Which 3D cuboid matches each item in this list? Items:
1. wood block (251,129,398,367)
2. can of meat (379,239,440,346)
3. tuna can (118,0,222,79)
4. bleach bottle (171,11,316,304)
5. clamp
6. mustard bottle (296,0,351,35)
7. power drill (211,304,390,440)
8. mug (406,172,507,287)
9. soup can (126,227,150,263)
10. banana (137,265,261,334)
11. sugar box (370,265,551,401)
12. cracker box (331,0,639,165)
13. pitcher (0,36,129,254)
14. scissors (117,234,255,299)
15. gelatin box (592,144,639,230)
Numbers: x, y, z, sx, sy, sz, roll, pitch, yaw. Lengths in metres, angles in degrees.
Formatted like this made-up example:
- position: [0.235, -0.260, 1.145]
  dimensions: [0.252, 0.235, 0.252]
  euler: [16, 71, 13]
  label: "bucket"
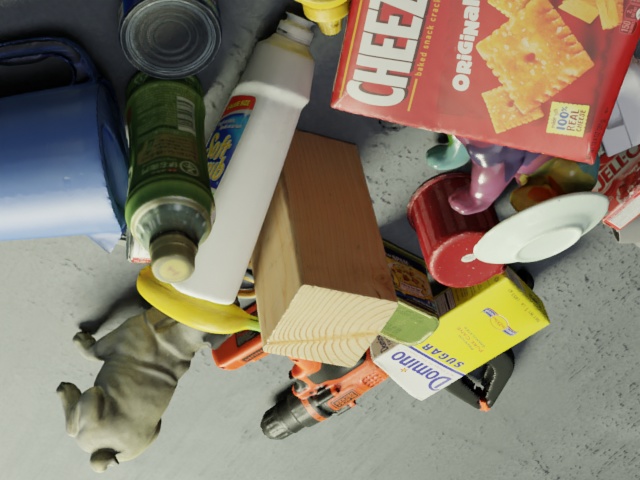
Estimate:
- position: [-0.006, 0.002, 0.960]
  dimensions: [0.090, 0.206, 0.090]
  euler: [13, 131, -23]
  label: "wood block"
- position: [0.073, 0.054, 1.114]
  dimensions: [0.102, 0.084, 0.058]
  euler: [26, 125, -32]
  label: "can of meat"
- position: [-0.124, -0.176, 0.883]
  dimensions: [0.086, 0.034, 0.086]
  euler: [-5, 135, -6]
  label: "tuna can"
- position: [-0.066, -0.076, 0.927]
  dimensions: [0.068, 0.103, 0.251]
  euler: [17, 101, -27]
  label: "bleach bottle"
- position: [0.184, 0.121, 1.235]
  dimensions: [0.164, 0.036, 0.210]
  euler: [-19, 131, 9]
  label: "clamp"
- position: [-0.004, -0.242, 0.824]
  dimensions: [0.096, 0.058, 0.191]
  euler: [-14, 136, -3]
  label: "mustard bottle"
- position: [-0.035, 0.147, 1.205]
  dimensions: [0.185, 0.057, 0.187]
  euler: [-35, 133, 18]
  label: "power drill"
- position: [0.148, -0.002, 1.074]
  dimensions: [0.093, 0.081, 0.117]
  euler: [-38, 129, 24]
  label: "mug"
- position: [-0.132, -0.009, 1.022]
  dimensions: [0.102, 0.068, 0.069]
  euler: [3, 133, -13]
  label: "soup can"
- position: [-0.128, 0.055, 0.997]
  dimensions: [0.069, 0.198, 0.037]
  euler: [28, 86, -42]
  label: "banana"
- position: [0.150, 0.100, 1.160]
  dimensions: [0.176, 0.048, 0.093]
  euler: [-37, 123, 18]
  label: "sugar box"
- position: [0.128, -0.160, 0.809]
  dimensions: [0.213, 0.072, 0.164]
  euler: [12, 125, -1]
  label: "cracker box"
- position: [-0.287, -0.068, 0.905]
  dimensions: [0.243, 0.149, 0.145]
  euler: [-7, 150, 0]
  label: "pitcher"
- position: [-0.126, 0.006, 1.074]
  dimensions: [0.201, 0.016, 0.096]
  euler: [29, 126, -34]
  label: "scissors"
- position: [0.306, -0.064, 1.049]
  dimensions: [0.030, 0.073, 0.089]
  euler: [27, 125, -30]
  label: "gelatin box"
